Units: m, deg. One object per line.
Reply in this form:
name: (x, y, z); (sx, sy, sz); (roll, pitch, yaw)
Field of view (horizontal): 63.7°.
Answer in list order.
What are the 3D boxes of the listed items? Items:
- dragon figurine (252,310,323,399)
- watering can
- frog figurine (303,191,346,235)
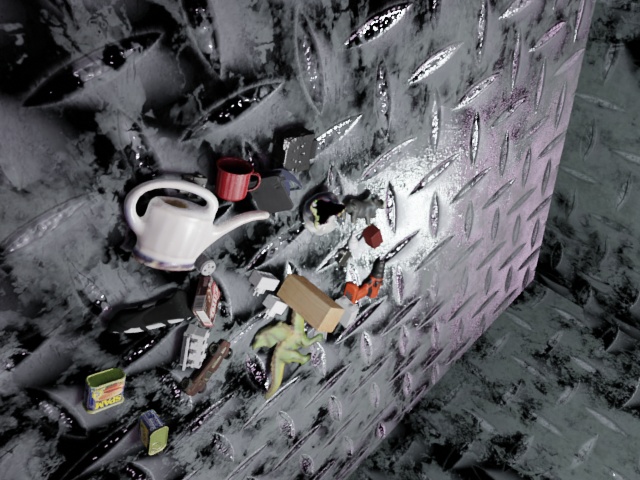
dragon figurine: (-0.145, 0.373, 1.823); (0.240, 0.123, 0.411); (35, 88, -37)
watering can: (-0.305, -0.024, 1.245); (0.346, 0.106, 0.222); (15, 107, -32)
frog figurine: (0.005, -0.082, 1.625); (0.138, 0.122, 0.158); (-57, -178, -11)
